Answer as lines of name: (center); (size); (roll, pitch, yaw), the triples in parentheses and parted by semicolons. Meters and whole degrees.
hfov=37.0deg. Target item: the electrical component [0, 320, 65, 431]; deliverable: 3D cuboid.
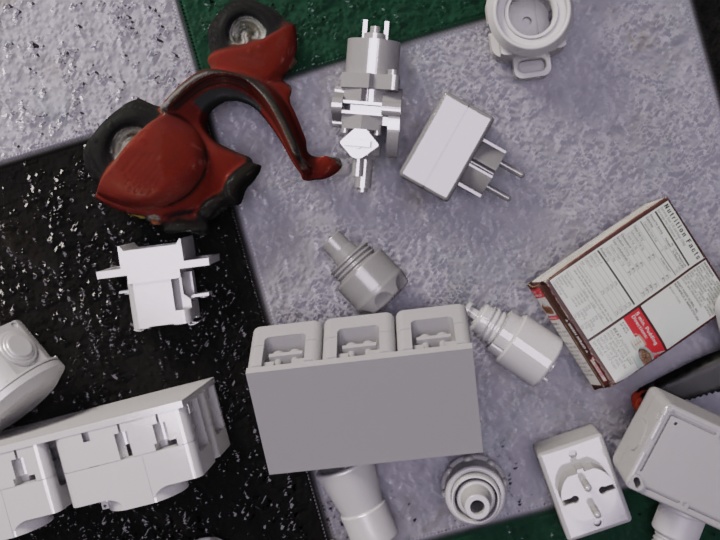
electrical component: (-0.256, 0.078, 0.766); (0.080, 0.080, 0.051); (-42, 85, 5)

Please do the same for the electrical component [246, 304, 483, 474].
electrical component: (0.005, 0.081, 0.746); (0.150, 0.061, 0.089); (-7, 120, 4)

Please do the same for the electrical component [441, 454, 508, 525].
electrical component: (0.081, 0.158, 0.755); (0.048, 0.062, 0.048); (0, 93, 4)

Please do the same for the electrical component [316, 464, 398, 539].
electrical component: (0.001, 0.167, 0.773); (0.044, 0.044, 0.065); (-22, 96, 4)

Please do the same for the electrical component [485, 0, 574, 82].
electrical component: (0.116, -0.173, 0.740); (0.058, 0.057, 0.078); (-7, 92, 4)

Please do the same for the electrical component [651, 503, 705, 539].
electrical component: (0.223, 0.186, 0.762); (0.035, 0.035, 0.061); (19, 96, 3)

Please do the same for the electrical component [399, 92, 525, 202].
electrical component: (0.077, -0.076, 0.752); (0.077, 0.047, 0.065); (30, 95, 3)

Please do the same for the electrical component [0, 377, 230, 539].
electrical component: (-0.193, 0.134, 0.751); (0.186, 0.105, 0.060); (-15, 92, 4)

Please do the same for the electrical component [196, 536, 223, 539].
electrical component: (-0.112, 0.222, 0.771); (0.048, 0.062, 0.048); (0, 93, 3)

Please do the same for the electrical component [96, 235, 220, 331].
electrical component: (-0.142, 0.010, 0.773); (0.081, 0.042, 0.063); (-7, 94, 5)

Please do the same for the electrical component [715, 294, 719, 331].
electrical component: (0.295, 0.022, 0.719); (0.095, 0.059, 0.053); (-35, 128, -11)

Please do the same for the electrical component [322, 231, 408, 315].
electrical component: (0.000, 0.000, 0.763); (0.043, 0.043, 0.062); (-44, 88, 5)

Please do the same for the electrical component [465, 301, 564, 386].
electrical component: (0.107, 0.048, 0.759); (0.078, 0.040, 0.040); (34, 94, 1)

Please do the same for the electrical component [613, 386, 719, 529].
electrical component: (0.226, 0.127, 0.717); (0.096, 0.061, 0.061); (25, 99, -2)

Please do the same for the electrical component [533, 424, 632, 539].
electrical component: (0.156, 0.150, 0.743); (0.047, 0.077, 0.065); (-20, 91, 4)
